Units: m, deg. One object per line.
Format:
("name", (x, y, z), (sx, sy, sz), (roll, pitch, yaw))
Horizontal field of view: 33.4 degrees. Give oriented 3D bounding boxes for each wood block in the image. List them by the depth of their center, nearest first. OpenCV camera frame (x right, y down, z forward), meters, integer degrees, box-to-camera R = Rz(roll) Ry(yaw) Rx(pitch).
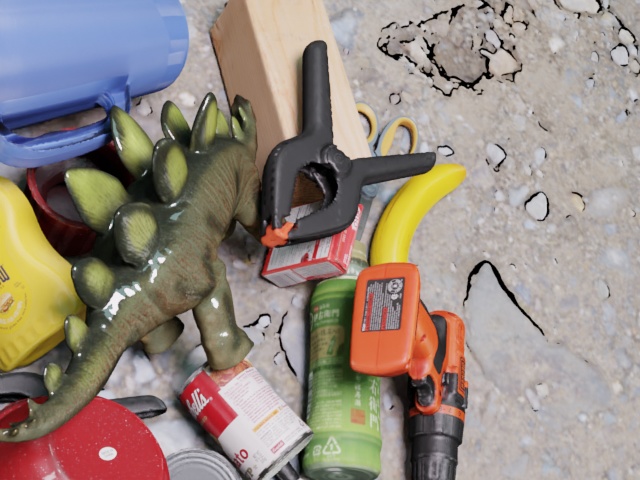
("wood block", (-0.029, -0.139, 1.044), (0.090, 0.091, 0.206), (-6, 70, -29))

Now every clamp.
("clamp", (-0.211, 0.163, 0.846), (0.171, 0.039, 0.120), (16, 52, -17))
("clamp", (0.002, -0.076, 0.945), (0.164, 0.036, 0.209), (48, 52, -6))

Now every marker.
("marker", (-0.003, 0.236, 0.925), (0.020, 0.020, 0.121), (-37, 86, -34))

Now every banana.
("banana", (0.094, -0.016, 1.082), (0.069, 0.037, 0.197), (42, 56, -26))

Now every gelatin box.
("gelatin box", (-0.006, 0.001, 0.990), (0.030, 0.089, 0.073), (38, 53, -36))

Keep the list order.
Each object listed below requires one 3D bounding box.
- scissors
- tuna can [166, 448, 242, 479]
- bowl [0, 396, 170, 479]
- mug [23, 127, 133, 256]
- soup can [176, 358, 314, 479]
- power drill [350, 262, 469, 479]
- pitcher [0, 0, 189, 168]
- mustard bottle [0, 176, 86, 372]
("scissors", (0.037, -0.067, 1.088), (0.096, 0.016, 0.201), (38, 57, -4))
("tuna can", (-0.106, 0.216, 0.876), (0.086, 0.034, 0.086), (10, 63, -22))
("bowl", (-0.167, 0.167, 0.777), (0.162, 0.055, 0.162), (28, 34, -21))
("mug", (-0.200, -0.036, 0.918), (0.117, 0.082, 0.093), (1, 67, -26))
("soup can", (-0.062, 0.147, 0.898), (0.068, 0.069, 0.102), (-35, 75, -34))
("power drill", (0.083, 0.119, 0.940), (0.057, 0.187, 0.184), (-7, 57, 20))
("pitcher", (-0.220, -0.152, 0.878), (0.242, 0.145, 0.149), (-21, 114, -49))
("mustard bottle", (-0.268, 0.004, 0.862), (0.191, 0.096, 0.058), (54, 20, 7))
